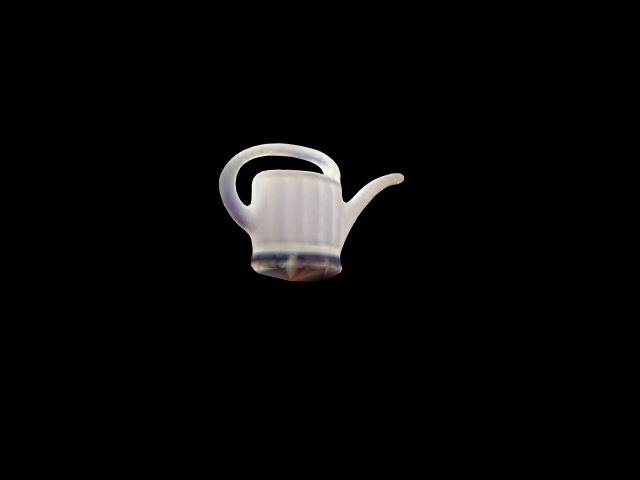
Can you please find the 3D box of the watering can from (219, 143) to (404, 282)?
[{"bbox_3d":[0.003,-0.043,0.850,0.347,0.226,0.103,5,-12,-27],"label":"watering can"}]
